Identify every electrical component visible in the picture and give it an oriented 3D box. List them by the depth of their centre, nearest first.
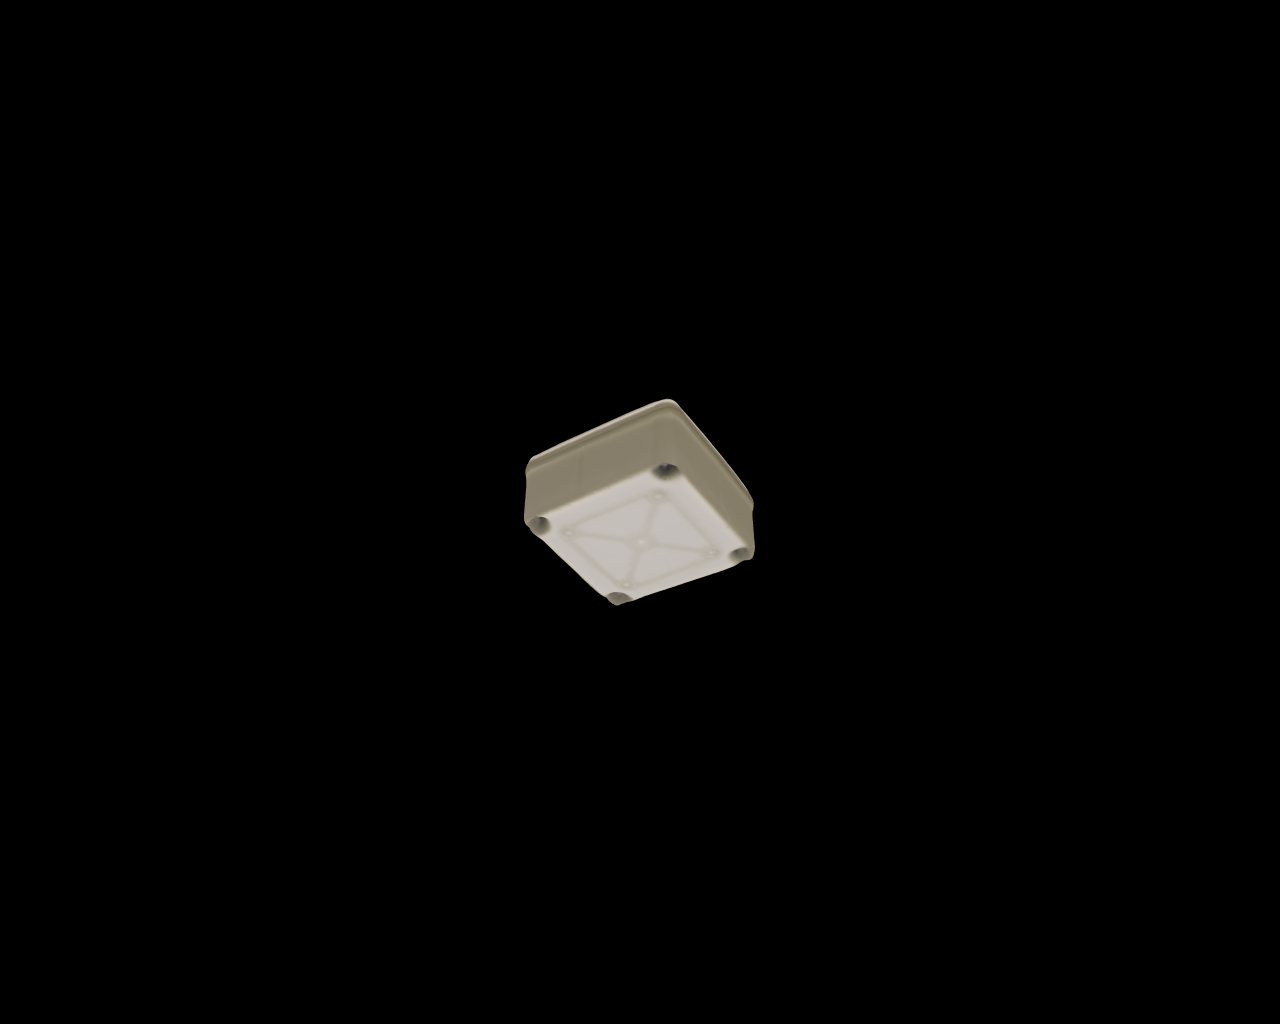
[{"bbox_3d":[0.001,-0.003,0.650,0.108,0.056,0.108,-22,-45,24],"label":"electrical component"}]
